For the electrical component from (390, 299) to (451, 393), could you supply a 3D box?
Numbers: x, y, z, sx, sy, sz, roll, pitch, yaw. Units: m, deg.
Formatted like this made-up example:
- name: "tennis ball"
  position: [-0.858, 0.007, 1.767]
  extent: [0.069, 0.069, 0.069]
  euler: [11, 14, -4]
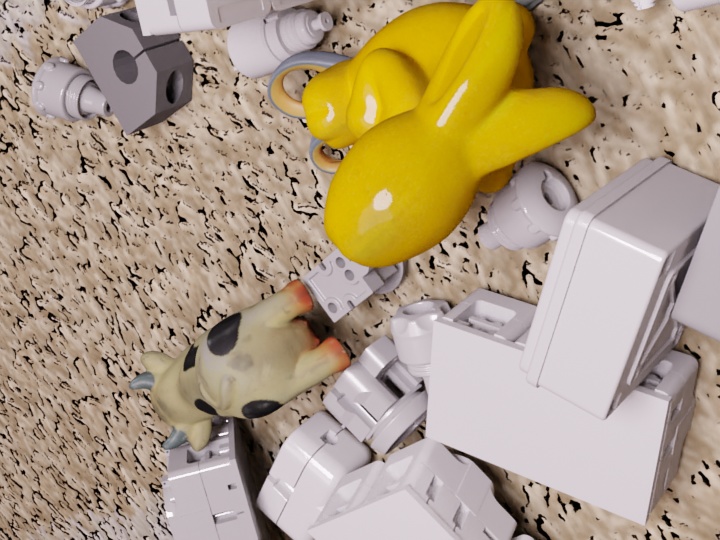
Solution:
- name: "electrical component"
  position: [0.047, 0.054, 0.723]
  extent: [0.043, 0.043, 0.062]
  euler: [-2, 111, 37]

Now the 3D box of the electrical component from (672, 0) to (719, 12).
- name: "electrical component"
  position: [0.175, -0.177, 0.507]
  extent: [0.059, 0.054, 0.095]
  euler: [-6, 108, 38]

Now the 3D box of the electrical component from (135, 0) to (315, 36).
- name: "electrical component"
  position: [-0.059, -0.193, 0.607]
  extent: [0.062, 0.150, 0.089]
  euler: [4, 114, 37]

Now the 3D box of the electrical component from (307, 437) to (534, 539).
- name: "electrical component"
  position: [0.070, 0.208, 0.747]
  extent: [0.186, 0.060, 0.105]
  euler: [47, 133, -11]

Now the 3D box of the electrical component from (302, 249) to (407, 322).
- name: "electrical component"
  position: [0.000, 0.000, 0.723]
  extent: [0.048, 0.055, 0.066]
  euler: [53, 132, 3]

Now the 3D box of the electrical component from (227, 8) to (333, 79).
- name: "electrical component"
  position: [-0.051, -0.150, 0.696]
  extent: [0.078, 0.040, 0.040]
  euler: [-9, 106, 39]

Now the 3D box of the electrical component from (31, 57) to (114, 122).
- name: "electrical component"
  position: [-0.217, -0.134, 0.826]
  extent: [0.062, 0.048, 0.048]
  euler: [20, 123, 20]

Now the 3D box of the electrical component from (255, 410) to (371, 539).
- name: "electrical component"
  position: [-0.033, 0.163, 0.829]
  extent: [0.059, 0.054, 0.095]
  euler: [38, 129, 16]

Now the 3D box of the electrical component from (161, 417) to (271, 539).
- name: "electrical component"
  position: [-0.108, 0.218, 0.869]
  extent: [0.060, 0.105, 0.186]
  euler: [-14, 108, -4]

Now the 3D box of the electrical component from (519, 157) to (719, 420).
- name: "electrical component"
  position: [0.145, 0.007, 0.582]
  extent: [0.056, 0.109, 0.108]
  euler: [29, 126, 26]

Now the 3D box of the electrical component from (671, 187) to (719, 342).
- name: "electrical component"
  position: [0.212, -0.018, 0.542]
  extent: [0.057, 0.078, 0.113]
  euler: [28, 126, 26]

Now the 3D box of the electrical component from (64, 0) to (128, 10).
- name: "electrical component"
  position: [-0.195, -0.206, 0.762]
  extent: [0.048, 0.062, 0.048]
  euler: [16, 121, 30]

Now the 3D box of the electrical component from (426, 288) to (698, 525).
- name: "electrical component"
  position: [0.123, 0.079, 0.666]
  extent: [0.150, 0.062, 0.089]
  euler: [18, 122, 29]

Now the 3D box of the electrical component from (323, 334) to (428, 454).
- name: "electrical component"
  position: [0.016, 0.091, 0.755]
  extent: [0.057, 0.058, 0.078]
  euler: [45, 134, 13]

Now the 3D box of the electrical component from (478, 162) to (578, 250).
- name: "electrical component"
  position: [0.096, -0.032, 0.644]
  extent: [0.048, 0.048, 0.062]
  euler: [55, 139, 1]

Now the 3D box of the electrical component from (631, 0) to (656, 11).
- name: "electrical component"
  position: [0.136, -0.172, 0.544]
  extent: [0.043, 0.043, 0.081]
  euler: [-5, 109, 38]
